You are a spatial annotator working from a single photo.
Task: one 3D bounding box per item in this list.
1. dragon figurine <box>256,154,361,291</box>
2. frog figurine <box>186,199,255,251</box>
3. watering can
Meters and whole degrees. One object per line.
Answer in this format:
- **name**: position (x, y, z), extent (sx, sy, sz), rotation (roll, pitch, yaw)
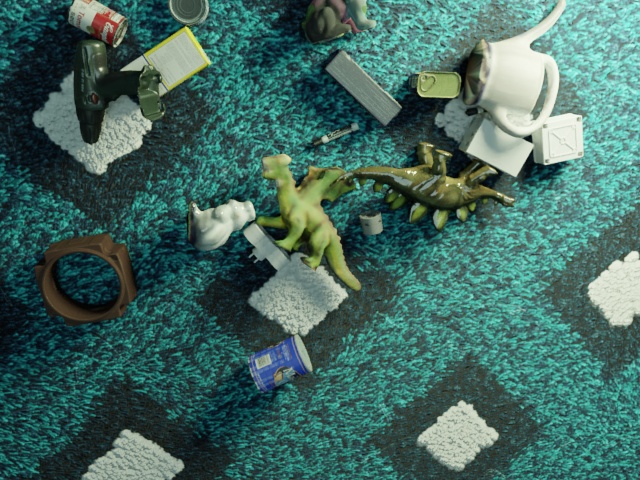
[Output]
- **dragon figurine**: position (0.004, -0.064, 1.263), extent (0.406, 0.123, 0.243), rotation (34, 91, -24)
- **frog figurine**: position (-0.234, -0.036, 1.227), extent (0.159, 0.125, 0.134), rotation (1, 140, -17)
- **watering can**: position (0.461, -0.419, 1.218), extent (0.224, 0.104, 0.348), rotation (11, 88, -6)
